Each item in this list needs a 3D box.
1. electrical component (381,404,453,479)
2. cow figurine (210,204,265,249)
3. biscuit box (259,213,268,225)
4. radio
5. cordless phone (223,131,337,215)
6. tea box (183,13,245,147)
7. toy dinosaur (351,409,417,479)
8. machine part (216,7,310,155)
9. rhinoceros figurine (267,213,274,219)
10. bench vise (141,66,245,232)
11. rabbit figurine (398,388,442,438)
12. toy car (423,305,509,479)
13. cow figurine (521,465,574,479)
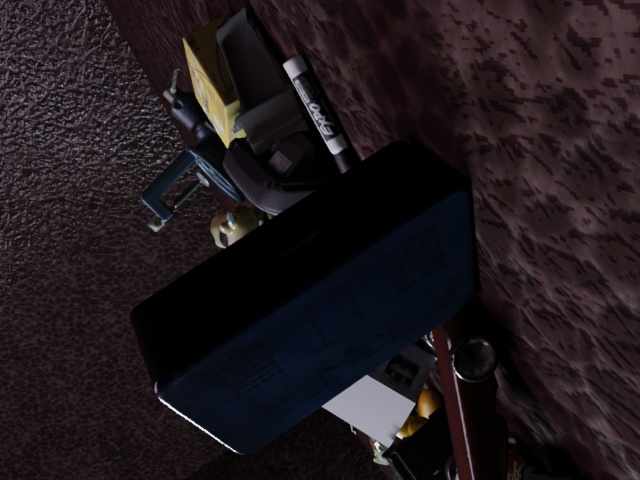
[{"bbox_3d":[0.151,0.257,0.591,0.134,0.115,0.058,50,171,19],"label":"electrical component"},{"bbox_3d":[-0.102,0.030,0.814,0.195,0.085,0.127,50,134,21],"label":"cow figurine"},{"bbox_3d":[-0.055,0.033,0.883,0.059,0.063,0.202,-161,61,-72],"label":"biscuit box"},{"bbox_3d":[0.001,0.045,0.385,0.073,0.230,0.131,52,171,44],"label":"radio"},{"bbox_3d":[-0.015,-0.050,0.630,0.184,0.089,0.147,43,-177,-43],"label":"cordless phone"},{"bbox_3d":[-0.112,-0.189,0.673,0.098,0.068,0.169,58,168,0],"label":"tea box"},{"bbox_3d":[0.145,0.335,0.854,0.405,0.131,0.192,38,162,44],"label":"toy dinosaur"},{"bbox_3d":[-0.066,-0.163,0.549,0.039,0.084,0.138,-19,-92,-63],"label":"machine part"},{"bbox_3d":[-0.025,0.001,0.797,0.190,0.073,0.112,63,167,-23],"label":"rhinoceros figurine"},{"bbox_3d":[-0.194,-0.122,0.836,0.223,0.240,0.129,45,170,-18],"label":"bench vise"},{"bbox_3d":[0.151,0.289,0.709,0.162,0.122,0.173,57,-172,24],"label":"rabbit figurine"},{"bbox_3d":[0.130,0.150,0.450,0.089,0.053,0.202,-153,51,-81],"label":"toy car"},{"bbox_3d":[0.222,0.275,0.445,0.167,0.068,0.098,62,175,-1],"label":"cow figurine"}]
